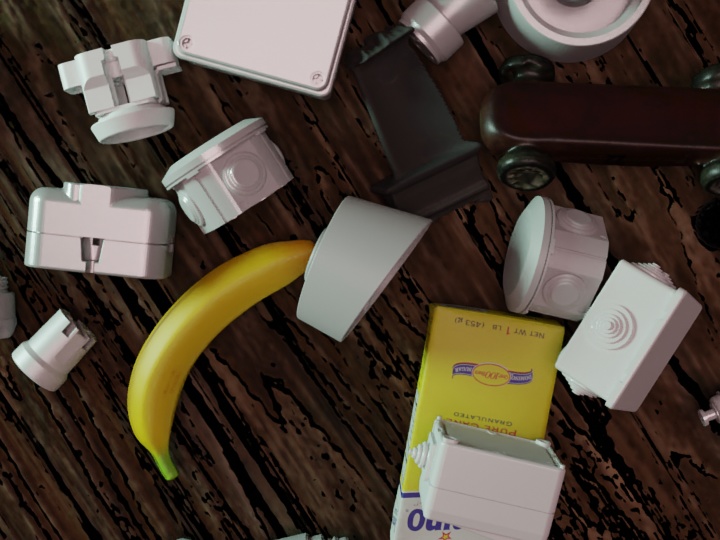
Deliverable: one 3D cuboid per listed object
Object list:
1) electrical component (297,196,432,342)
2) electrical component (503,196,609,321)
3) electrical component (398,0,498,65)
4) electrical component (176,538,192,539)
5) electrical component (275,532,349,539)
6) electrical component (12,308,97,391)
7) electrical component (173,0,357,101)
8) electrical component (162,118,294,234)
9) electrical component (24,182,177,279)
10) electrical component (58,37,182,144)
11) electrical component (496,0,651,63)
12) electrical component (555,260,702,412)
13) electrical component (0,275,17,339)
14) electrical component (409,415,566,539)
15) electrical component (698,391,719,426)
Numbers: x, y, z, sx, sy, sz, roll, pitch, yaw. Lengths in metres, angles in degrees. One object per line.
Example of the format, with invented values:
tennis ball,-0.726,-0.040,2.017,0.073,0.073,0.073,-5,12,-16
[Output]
electrical component,0.000,0.000,0.720,0.064,0.099,0.099,23,93,5
electrical component,0.131,-0.006,0.727,0.051,0.080,0.080,13,94,-5
electrical component,0.060,-0.174,0.734,0.055,0.045,0.045,-44,92,3
electrical component,-0.126,0.211,0.751,0.035,0.061,0.035,0,93,0
electrical component,-0.034,0.206,0.761,0.078,0.040,0.040,-13,93,0
electrical component,-0.213,0.055,0.753,0.040,0.040,0.046,43,87,-2
electrical component,-0.058,-0.181,0.728,0.109,0.056,0.108,15,94,0
electrical component,-0.089,-0.064,0.725,0.080,0.080,0.051,-32,98,2
electrical component,-0.177,-0.029,0.740,0.095,0.053,0.059,6,94,0
electrical component,-0.159,-0.120,0.733,0.078,0.058,0.057,-14,91,1
electrical component,0.146,-0.197,0.724,0.108,0.060,0.108,0,94,0
electrical component,0.180,0.045,0.721,0.048,0.100,0.099,34,96,25
electrical component,-0.260,0.017,0.754,0.035,0.035,0.061,-2,91,1
electrical component,0.077,0.138,0.700,0.096,0.061,0.061,13,96,-1
electrical component,0.275,0.089,0.751,0.078,0.040,0.040,-22,93,2
